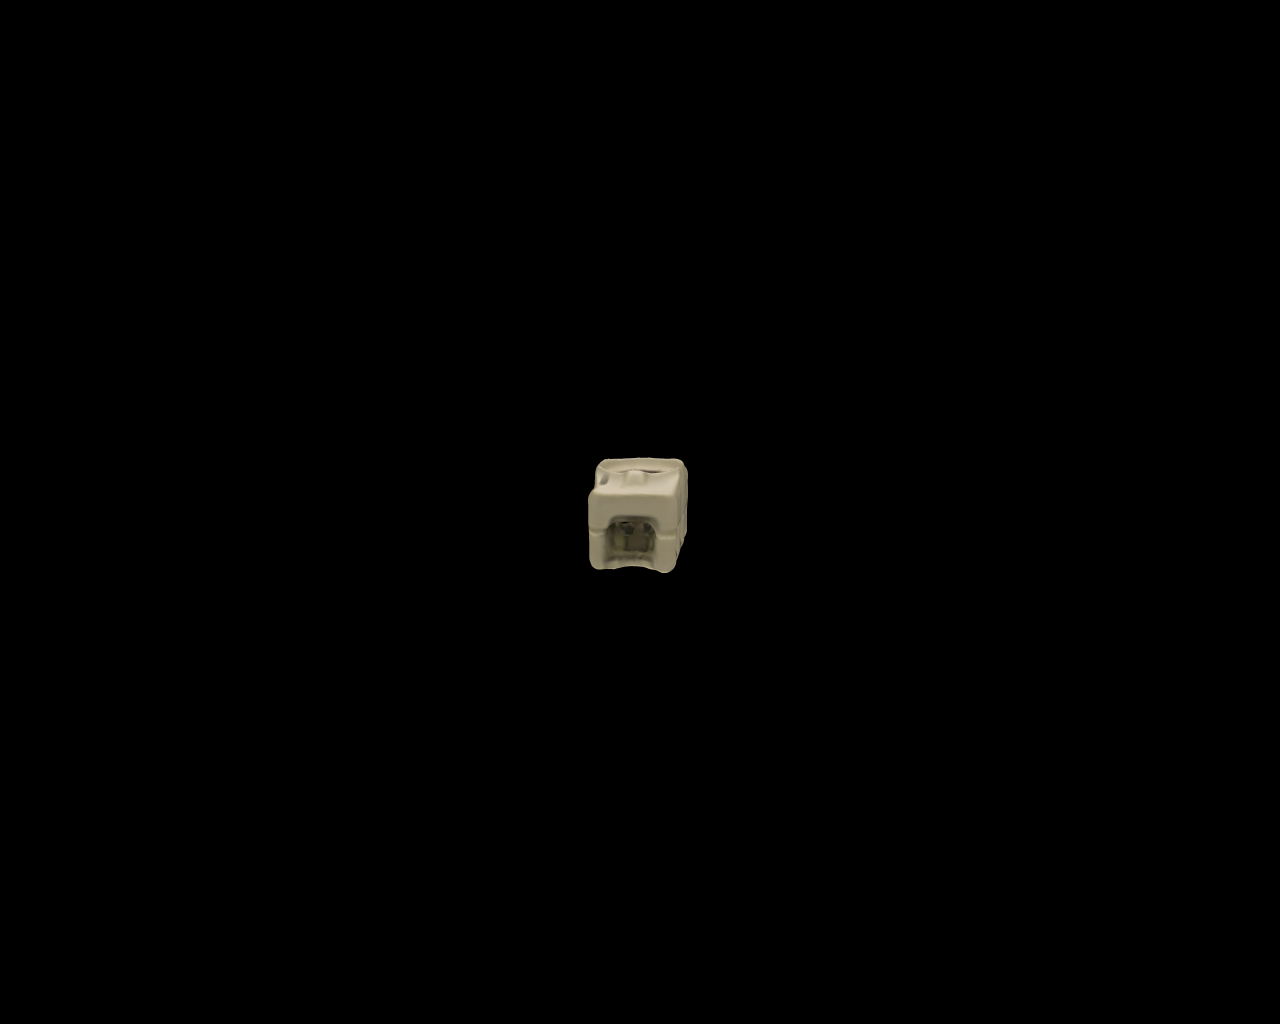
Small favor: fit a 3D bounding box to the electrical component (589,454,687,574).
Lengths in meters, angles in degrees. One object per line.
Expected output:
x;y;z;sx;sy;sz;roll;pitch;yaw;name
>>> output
0.001;-0.003;0.650;0.050;0.055;0.089;2;14;7;electrical component
